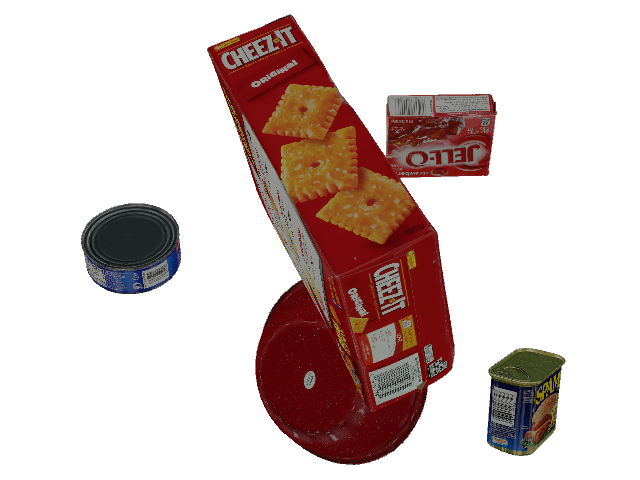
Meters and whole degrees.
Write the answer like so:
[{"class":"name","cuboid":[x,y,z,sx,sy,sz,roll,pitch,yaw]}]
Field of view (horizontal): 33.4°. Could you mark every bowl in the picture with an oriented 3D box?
[{"class":"bowl","cuboid":[0.003,0.107,0.864,0.162,0.162,0.055,0,3,31]}]

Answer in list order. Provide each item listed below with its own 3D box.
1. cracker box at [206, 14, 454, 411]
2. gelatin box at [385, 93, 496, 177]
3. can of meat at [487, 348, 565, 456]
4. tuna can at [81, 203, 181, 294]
[{"class":"cracker box","cuboid":[0.009,-0.020,0.704,0.072,0.214,0.164,-24,-37,-6]},{"class":"gelatin box","cuboid":[0.100,-0.086,0.896,0.089,0.030,0.073,0,-39,2]},{"class":"can of meat","cuboid":[0.217,0.171,1.133,0.058,0.084,0.101,11,17,31]},{"class":"tuna can","cuboid":[-0.166,0.007,0.945,0.086,0.034,0.086,0,43,0]}]
